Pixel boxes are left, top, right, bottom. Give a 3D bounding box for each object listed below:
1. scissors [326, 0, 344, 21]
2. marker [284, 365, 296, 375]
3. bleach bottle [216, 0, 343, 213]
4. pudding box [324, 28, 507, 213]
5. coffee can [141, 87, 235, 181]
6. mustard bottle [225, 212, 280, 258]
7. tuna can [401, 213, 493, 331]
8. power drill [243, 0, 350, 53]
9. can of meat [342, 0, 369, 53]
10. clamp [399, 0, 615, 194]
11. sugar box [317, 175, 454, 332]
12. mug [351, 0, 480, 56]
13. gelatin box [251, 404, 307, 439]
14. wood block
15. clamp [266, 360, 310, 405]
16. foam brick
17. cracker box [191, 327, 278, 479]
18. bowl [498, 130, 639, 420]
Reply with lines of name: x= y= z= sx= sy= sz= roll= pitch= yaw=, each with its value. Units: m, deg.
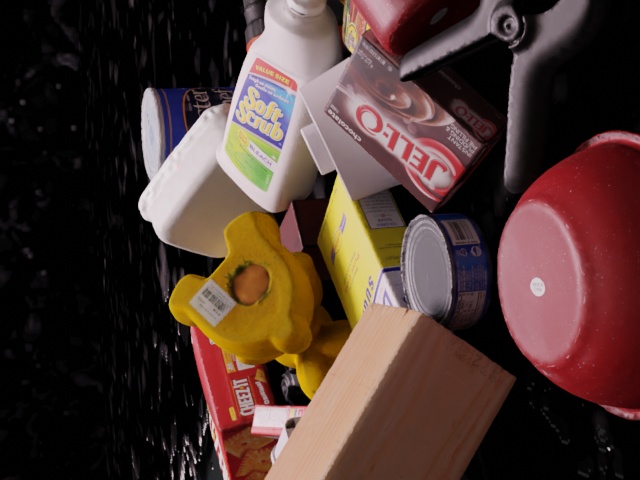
scissors: x=-0.031 y=-0.249 z=0.872 sx=0.016 sy=0.201 sz=0.096 roll=-35 pitch=40 yaw=23
marker: x=-0.023 y=0.083 z=1.076 sx=0.020 sy=0.020 sz=0.121 roll=109 pitch=168 yaw=-49
bleach bottle: x=-0.033 y=-0.133 z=0.931 sx=0.103 sy=0.068 sz=0.251 roll=46 pitch=150 yaw=20
pudding box: x=0.064 y=-0.085 z=0.736 sx=0.113 sy=0.039 sz=0.090 roll=46 pitch=147 yaw=10
coffee can: x=-0.120 y=-0.119 z=1.183 sx=0.103 sy=0.140 sz=0.103 roll=176 pitch=90 yaw=-71
mustard bottle: x=-0.073 y=0.010 z=1.203 sx=0.192 sy=0.058 sz=0.096 roll=-122 pitch=37 yaw=-55
tuna can: x=0.090 y=0.023 z=0.769 sx=0.086 sy=0.033 sz=0.086 roll=176 pitch=90 yaw=-71
power drill: x=-0.028 y=-0.206 z=1.031 sx=0.188 sy=0.057 sz=0.184 roll=129 pitch=130 yaw=-67
can of meat: x=0.056 y=-0.173 z=0.796 sx=0.084 sy=0.057 sz=0.102 roll=-120 pitch=32 yaw=-56
clamp: x=0.121 y=-0.112 z=0.613 sx=0.120 sy=0.039 sz=0.172 roll=52 pitch=136 yaw=15
sugar box: x=0.049 y=0.034 z=0.875 sx=0.093 sy=0.048 sz=0.176 roll=106 pitch=154 yaw=-44
mug: x=0.067 y=-0.177 z=0.679 sx=0.081 sy=0.117 sz=0.093 roll=59 pitch=168 yaw=15
gelatin box: x=-0.005 y=0.168 z=0.960 sx=0.073 sy=0.089 sz=0.030 roll=-7 pitch=70 yaw=47
wood block: x=0.031 y=0.155 z=0.726 sx=0.206 sy=0.090 sz=0.091 roll=-58 pitch=17 yaw=-9
clamp: x=-0.020 y=0.164 z=1.112 sx=0.210 sy=0.036 sz=0.164 roll=-137 pitch=48 yaw=-62
foam brick: x=-0.007 y=0.001 z=1.019 sx=0.078 sy=0.051 sz=0.053 roll=119 pitch=141 yaw=-58
cracker box: x=-0.091 y=0.201 z=1.212 sx=0.214 sy=0.072 sz=0.164 roll=87 pitch=166 yaw=-47
bowl: x=0.143 y=0.022 z=0.586 sx=0.162 sy=0.055 sz=0.162 roll=176 pitch=90 yaw=-71
